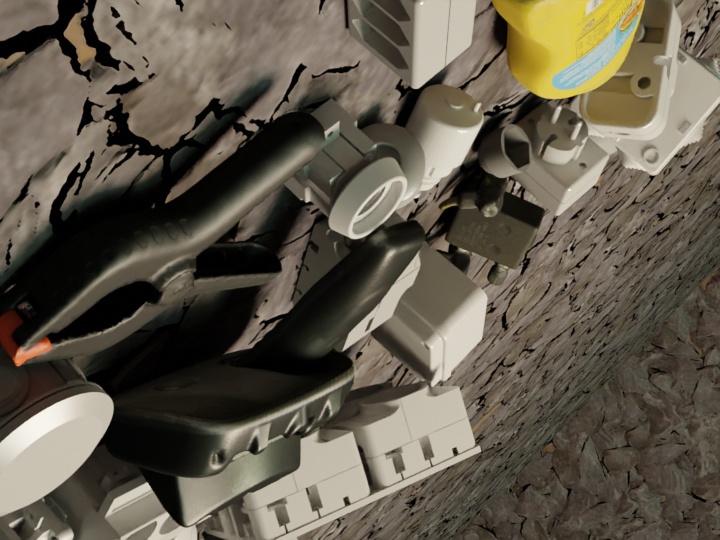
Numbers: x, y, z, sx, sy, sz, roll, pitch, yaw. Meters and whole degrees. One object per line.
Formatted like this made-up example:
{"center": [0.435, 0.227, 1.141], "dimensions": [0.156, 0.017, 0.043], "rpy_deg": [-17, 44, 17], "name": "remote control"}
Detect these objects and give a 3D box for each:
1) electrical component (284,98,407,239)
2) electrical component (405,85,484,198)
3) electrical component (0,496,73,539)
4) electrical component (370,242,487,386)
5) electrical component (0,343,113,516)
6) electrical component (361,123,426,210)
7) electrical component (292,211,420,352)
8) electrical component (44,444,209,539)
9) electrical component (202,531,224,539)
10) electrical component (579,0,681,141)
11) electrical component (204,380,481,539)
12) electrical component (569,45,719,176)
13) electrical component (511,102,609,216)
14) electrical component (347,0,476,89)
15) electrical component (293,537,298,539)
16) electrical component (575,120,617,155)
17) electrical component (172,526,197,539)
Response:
{"center": [-0.009, -0.049, 0.557], "dimensions": [0.048, 0.055, 0.066], "rpy_deg": [-40, 160, -18], "name": "electrical component"}
{"center": [0.044, -0.074, 0.643], "dimensions": [0.040, 0.040, 0.078], "rpy_deg": [-30, 156, -40], "name": "electrical component"}
{"center": [-0.200, 0.160, 0.605], "dimensions": [0.064, 0.042, 0.081], "rpy_deg": [-25, 153, -50], "name": "electrical component"}
{"center": [0.048, 0.034, 0.819], "dimensions": [0.057, 0.078, 0.113], "rpy_deg": [-45, 162, -14], "name": "electrical component"}
{"center": [-0.159, 0.071, 0.493], "dimensions": [0.080, 0.051, 0.080], "rpy_deg": [-40, 161, -17], "name": "electrical component"}
{"center": [0.015, -0.055, 0.620], "dimensions": [0.048, 0.048, 0.062], "rpy_deg": [-45, 169, -2], "name": "electrical component"}
{"center": [0.000, 0.000, 0.688], "dimensions": [0.056, 0.050, 0.089], "rpy_deg": [-33, 158, -33], "name": "electrical component"}
{"center": [-0.127, 0.129, 0.663], "dimensions": [0.121, 0.063, 0.078], "rpy_deg": [-21, 149, -51], "name": "electrical component"}
{"center": [-0.105, 0.212, 0.917], "dimensions": [0.062, 0.048, 0.048], "rpy_deg": [-37, 161, -5], "name": "electrical component"}
{"center": [0.189, -0.140, 0.746], "dimensions": [0.059, 0.054, 0.095], "rpy_deg": [6, 93, -68], "name": "electrical component"}
{"center": [-0.020, 0.136, 0.799], "dimensions": [0.186, 0.060, 0.105], "rpy_deg": [-18, -177, -30], "name": "electrical component"}
{"center": [0.217, -0.130, 0.811], "dimensions": [0.099, 0.100, 0.048], "rpy_deg": [-52, 173, 16], "name": "electrical component"}
{"center": [0.143, -0.091, 0.781], "dimensions": [0.047, 0.066, 0.076], "rpy_deg": [-39, 162, -21], "name": "electrical component"}
{"center": [0.037, -0.135, 0.490], "dimensions": [0.077, 0.047, 0.065], "rpy_deg": [-41, 161, -16], "name": "electrical component"}
{"center": [-0.130, 0.271, 0.845], "dimensions": [0.186, 0.060, 0.105], "rpy_deg": [-17, 155, -8], "name": "electrical component"}
{"center": [0.174, -0.102, 0.866], "dimensions": [0.065, 0.044, 0.044], "rpy_deg": [-28, 155, -31], "name": "electrical component"}
{"center": [-0.144, 0.181, 0.750], "dimensions": [0.055, 0.055, 0.047], "rpy_deg": [-39, 157, -20], "name": "electrical component"}
